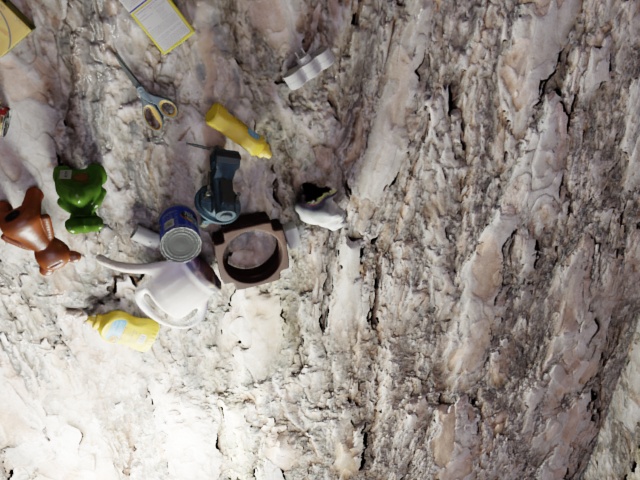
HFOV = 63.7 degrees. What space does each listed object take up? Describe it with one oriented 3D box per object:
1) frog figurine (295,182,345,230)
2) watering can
[{"bbox_3d":[0.004,-0.074,1.471,0.137,0.126,0.156,-3,133,20],"label":"frog figurine"},{"bbox_3d":[-0.420,0.109,1.418,0.224,0.106,0.342,-37,122,1],"label":"watering can"}]
